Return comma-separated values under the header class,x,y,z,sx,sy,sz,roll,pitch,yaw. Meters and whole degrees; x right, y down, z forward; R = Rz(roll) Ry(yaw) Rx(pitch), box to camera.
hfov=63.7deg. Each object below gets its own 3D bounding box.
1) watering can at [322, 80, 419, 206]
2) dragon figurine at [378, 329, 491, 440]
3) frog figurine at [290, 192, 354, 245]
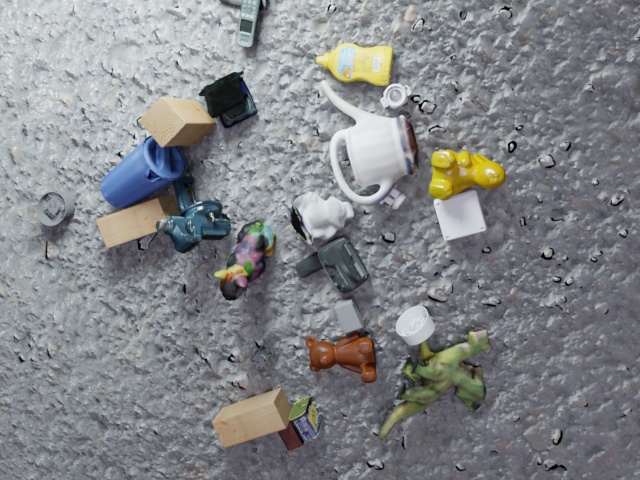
class,x,y,z,sx,sy,sz,roll,pitch,yaw
watering can,0.127,-0.264,1.319,0.224,0.104,0.348,-13,89,12
dragon figurine,0.336,0.404,1.399,0.243,0.123,0.406,21,104,-2
frog figurine,0.004,-0.070,1.389,0.161,0.121,0.138,-28,85,-22
